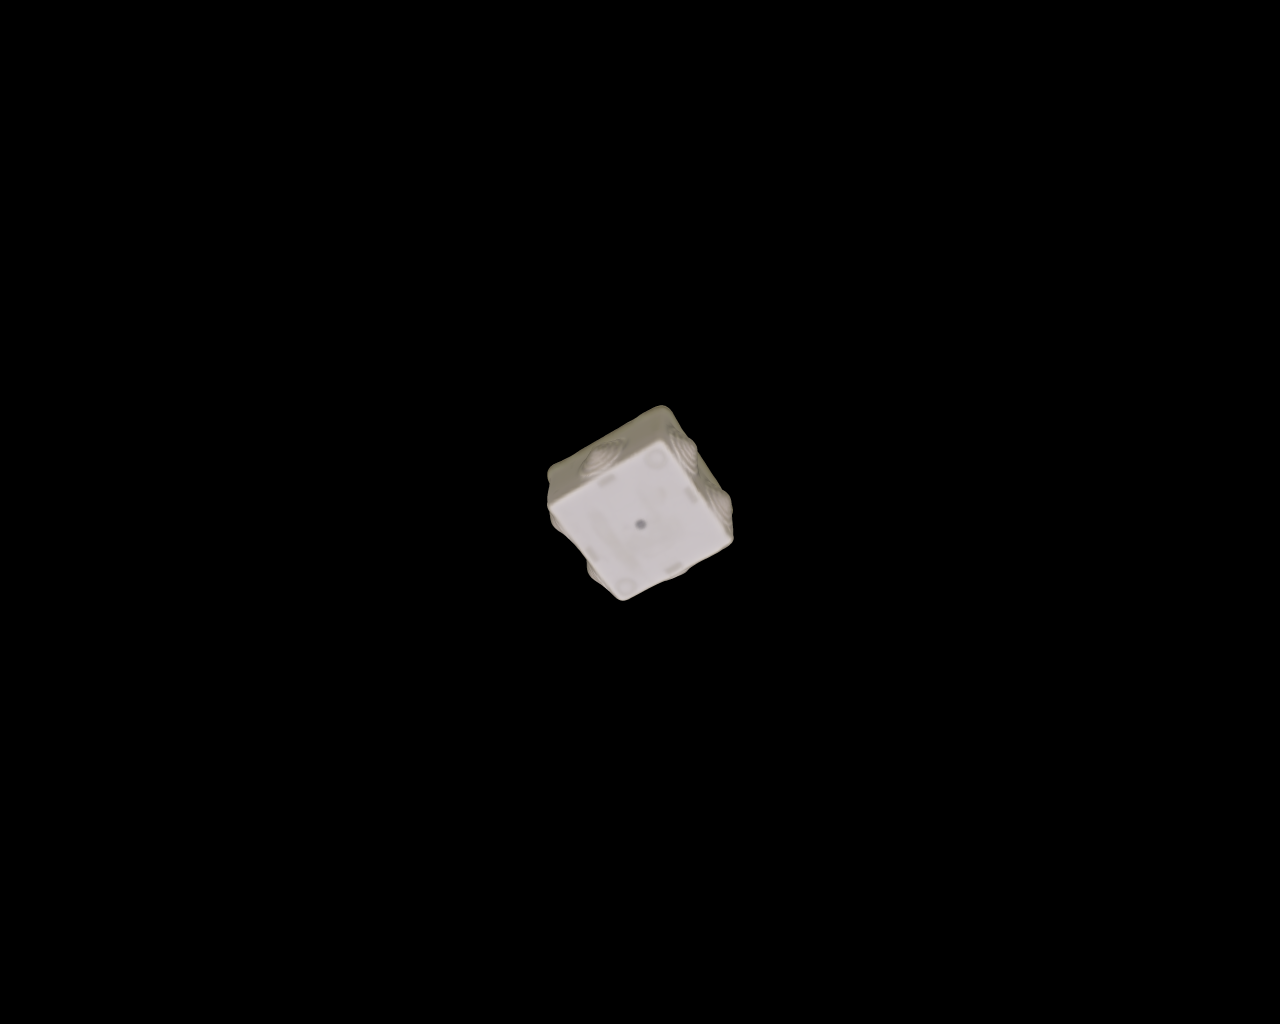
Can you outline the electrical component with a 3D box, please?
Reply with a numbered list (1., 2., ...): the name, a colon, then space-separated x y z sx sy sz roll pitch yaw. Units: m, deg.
1. electrical component: 0.001 -0.003 0.650 0.099 0.099 0.048 -29 24 14
